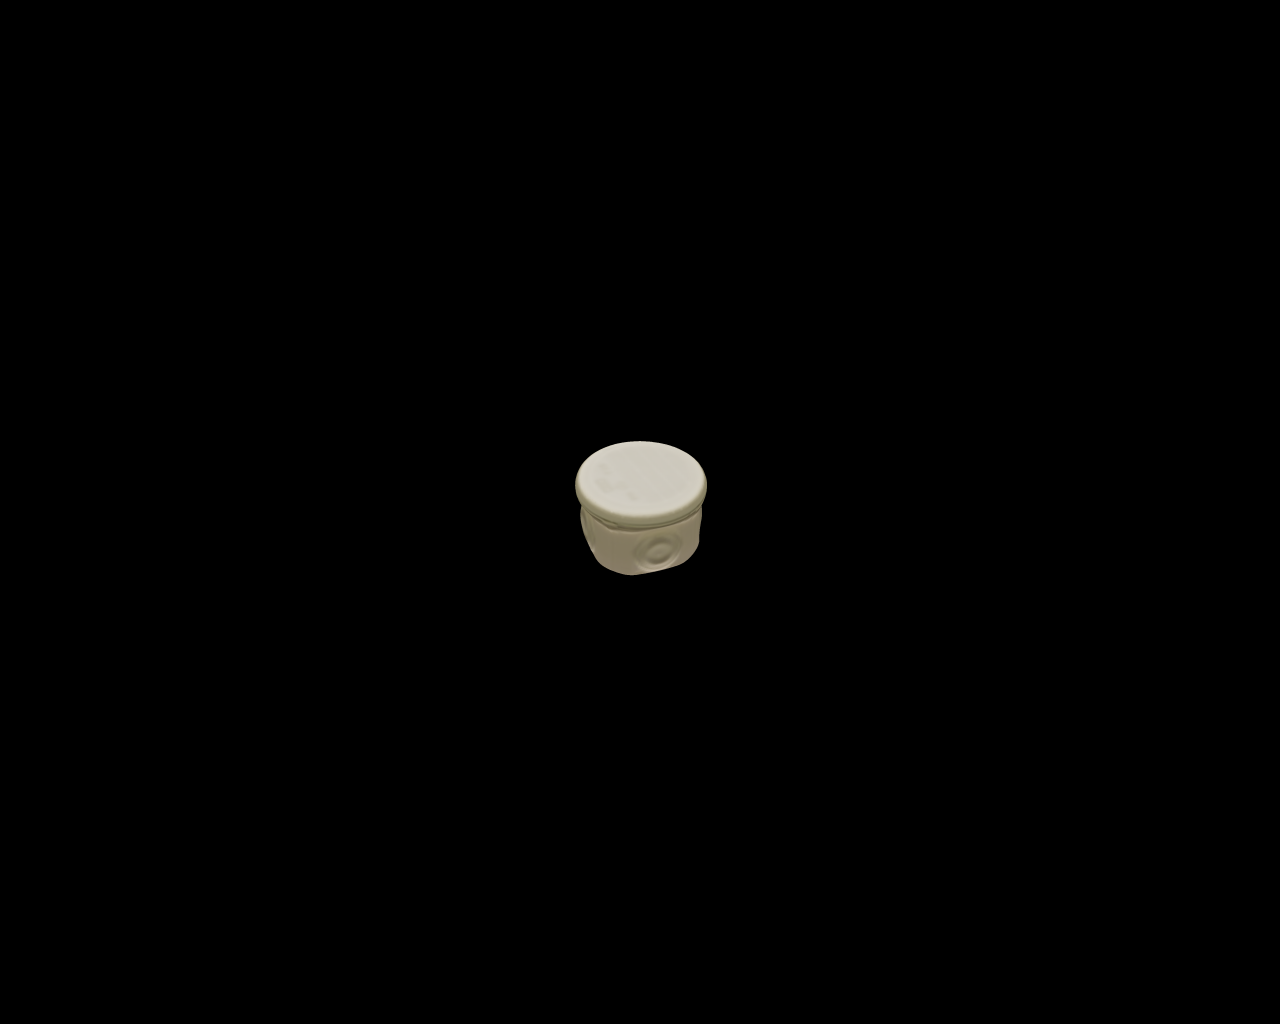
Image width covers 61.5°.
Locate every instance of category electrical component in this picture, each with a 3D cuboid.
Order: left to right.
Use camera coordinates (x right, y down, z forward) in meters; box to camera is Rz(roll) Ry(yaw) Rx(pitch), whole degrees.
[{"bbox_3d":[0.001,-0.003,0.650,0.080,0.050,0.080,0,38,0],"label":"electrical component"}]
